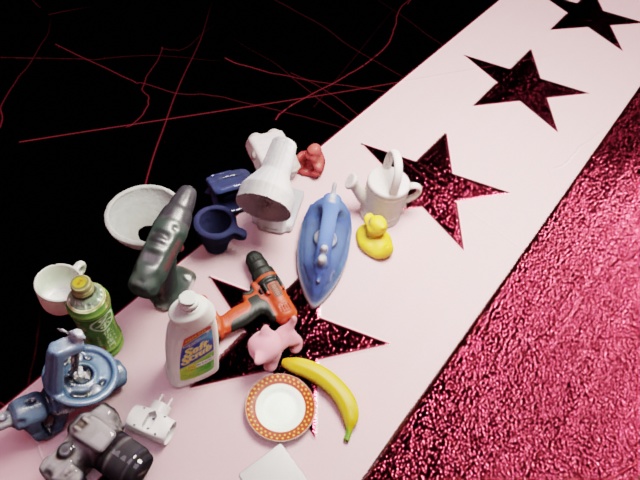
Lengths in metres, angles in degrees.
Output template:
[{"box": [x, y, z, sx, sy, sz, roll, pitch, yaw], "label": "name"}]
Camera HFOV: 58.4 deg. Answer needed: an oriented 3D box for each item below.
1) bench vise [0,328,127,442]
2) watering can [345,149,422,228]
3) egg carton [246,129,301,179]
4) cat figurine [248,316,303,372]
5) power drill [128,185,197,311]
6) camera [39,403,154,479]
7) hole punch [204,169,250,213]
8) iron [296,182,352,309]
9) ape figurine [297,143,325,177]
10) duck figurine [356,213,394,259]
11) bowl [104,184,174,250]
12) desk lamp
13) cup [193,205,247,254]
[{"box": [-0.422, 0.241, 0.936, 0.121, 0.220, 0.208, 31, 55, 15], "label": "bench vise"}, {"box": [0.147, -0.121, 1.309, 0.173, 0.194, 0.100, -18, 58, -20], "label": "watering can"}, {"box": [-0.119, -0.209, 1.415, 0.107, 0.069, 0.150, -17, 57, -20], "label": "egg carton"}, {"box": [-0.089, 0.192, 1.086, 0.067, 0.118, 0.128, 41, 58, 21], "label": "cat figurine"}, {"box": [-0.294, 0.034, 1.118, 0.075, 0.208, 0.230, 16, 53, 4], "label": "power drill"}, {"box": [-0.355, 0.356, 0.934, 0.136, 0.101, 0.143, 28, 54, 13], "label": "camera"}, {"box": [-0.207, -0.125, 1.325, 0.109, 0.091, 0.101, -16, 57, -19], "label": "hole punch"}, {"box": [0.011, 0.004, 1.227, 0.118, 0.141, 0.258, 9, 52, -1], "label": "iron"}, {"box": [-0.018, -0.201, 1.409, 0.076, 0.092, 0.077, -23, 60, -23], "label": "ape figurine"}, {"box": [0.129, -0.015, 1.295, 0.078, 0.086, 0.104, -23, 59, -23], "label": "duck figurine"}, {"box": [-0.376, -0.037, 1.244, 0.167, 0.075, 0.167, 4, 53, -5], "label": "bowl"}, {"box": [-0.101, -0.107, 1.250, 0.118, 0.213, 0.203, 14, 52, 3], "label": "desk lamp"}, {"box": [-0.211, -0.010, 1.235, 0.117, 0.095, 0.092, 19, 53, 6], "label": "cup"}]
